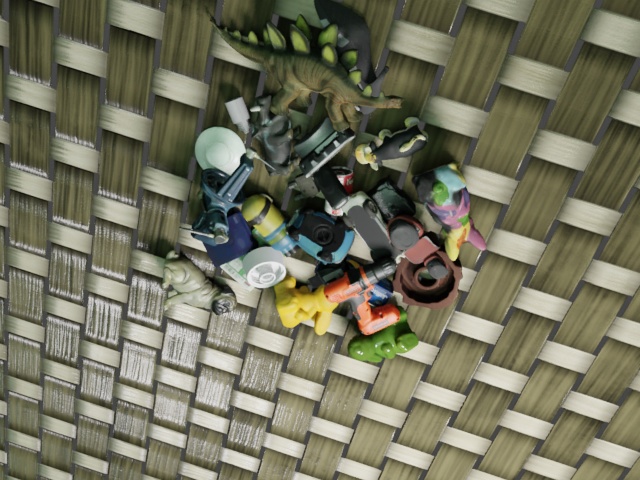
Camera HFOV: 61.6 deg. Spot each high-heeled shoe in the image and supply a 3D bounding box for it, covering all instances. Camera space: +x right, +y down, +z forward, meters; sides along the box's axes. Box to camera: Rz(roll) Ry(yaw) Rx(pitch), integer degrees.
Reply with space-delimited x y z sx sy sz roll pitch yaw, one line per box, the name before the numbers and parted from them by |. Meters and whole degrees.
high-heeled shoe | 0.053 -0.391 1.159 0.249 0.086 0.145 51 145 4

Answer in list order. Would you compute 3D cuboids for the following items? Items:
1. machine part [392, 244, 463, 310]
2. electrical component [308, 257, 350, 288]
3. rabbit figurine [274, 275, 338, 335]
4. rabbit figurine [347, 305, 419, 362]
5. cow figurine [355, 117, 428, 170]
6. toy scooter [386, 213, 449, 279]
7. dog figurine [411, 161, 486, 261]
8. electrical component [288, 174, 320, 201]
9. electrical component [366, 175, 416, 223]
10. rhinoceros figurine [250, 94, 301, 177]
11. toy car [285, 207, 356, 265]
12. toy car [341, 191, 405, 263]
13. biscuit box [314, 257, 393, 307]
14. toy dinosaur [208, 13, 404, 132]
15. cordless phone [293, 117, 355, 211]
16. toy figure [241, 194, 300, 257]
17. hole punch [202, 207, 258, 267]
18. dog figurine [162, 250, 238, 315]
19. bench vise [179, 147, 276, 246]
machine part | 0.266 0.087 1.336 0.179 0.056 0.179 4 114 9
electrical component | 0.024 0.090 1.317 0.119 0.048 0.074 -23 108 17
rabbit figurine | -0.021 0.168 1.397 0.173 0.122 0.162 -20 114 -2
rabbit figurine | 0.145 0.257 1.391 0.170 0.159 0.121 -16 71 -13
cow figurine | 0.156 -0.203 1.196 0.167 0.098 0.068 -23 115 19
toy scooter | 0.223 -0.001 1.225 0.183 0.135 0.075 43 116 -14
dog figurine | 0.295 -0.061 1.199 0.108 0.191 0.219 -23 94 13
electrical component | -0.029 -0.132 1.304 0.094 0.021 0.063 -21 110 18
electrical component | 0.161 -0.071 1.280 0.115 0.058 0.134 -38 103 25
rhinoceros figurine | -0.104 -0.241 1.244 0.112 0.073 0.190 1 117 21
toy car | -0.003 -0.004 1.293 0.162 0.103 0.109 26 72 6
toy car | 0.124 -0.022 1.246 0.073 0.056 0.201 -29 110 27
biscuit box | 0.089 0.097 1.369 0.203 0.059 0.062 29 116 -4
toy dinosaur | -0.043 -0.363 1.132 0.472 0.105 0.198 20 130 18
cordless phone | 0.035 -0.166 1.184 0.146 0.184 0.088 -39 147 14
toy figure | -0.117 -0.037 1.327 0.082 0.089 0.180 -37 101 7
hole punch | -0.235 -0.003 1.359 0.116 0.092 0.142 -22 98 19
dog figurine | -0.318 0.113 1.442 0.191 0.121 0.172 1 119 -6
bench vise | -0.219 -0.108 1.244 0.129 0.224 0.240 30 117 -24
